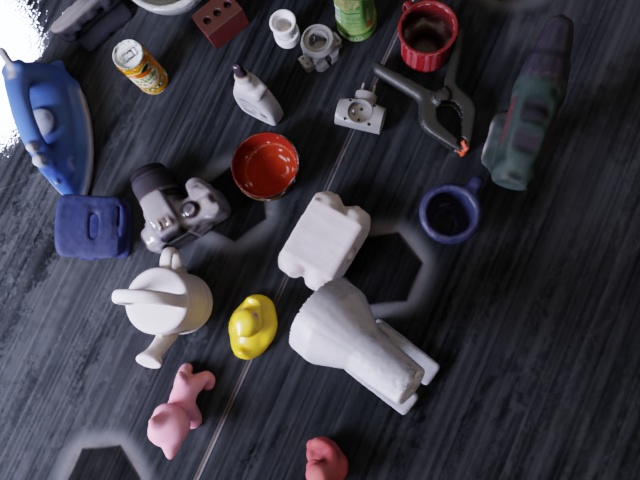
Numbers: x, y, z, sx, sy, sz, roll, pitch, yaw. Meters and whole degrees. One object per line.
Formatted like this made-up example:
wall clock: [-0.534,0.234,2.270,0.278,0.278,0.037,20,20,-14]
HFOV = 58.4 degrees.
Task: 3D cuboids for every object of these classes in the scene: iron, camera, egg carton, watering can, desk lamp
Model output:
iron: [-0.461,-0.188,0.951,0.118,0.141,0.258,-20,80,4]
camera: [-0.240,-0.066,0.928,0.143,0.101,0.137,-31,79,1]
egg carton: [0.008,0.003,0.905,0.107,0.069,0.150,29,86,10]
watering can: [-0.235,0.099,0.856,0.101,0.194,0.173,-17,80,4]
desk lamp: [0.070,0.154,0.802,0.203,0.213,0.118,36,87,11]

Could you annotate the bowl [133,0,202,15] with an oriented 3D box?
bowl: [-0.256,-0.460,1.001,0.167,0.075,0.167,-1,82,7]

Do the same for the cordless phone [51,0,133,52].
cordless phone: [-0.413,-0.416,0.957,0.094,0.185,0.147,43,89,11]

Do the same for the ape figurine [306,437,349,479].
ape figurine: [0.003,0.337,0.845,0.076,0.092,0.078,26,85,10]

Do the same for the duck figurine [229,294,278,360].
duck figurine: [-0.111,0.135,0.891,0.077,0.086,0.105,15,84,9]

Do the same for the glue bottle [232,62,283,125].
glue bottle: [-0.108,-0.235,0.901,0.078,0.173,0.037,30,86,10]

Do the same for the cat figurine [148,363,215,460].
cat figurine: [-0.219,0.258,0.869,0.067,0.118,0.128,14,83,9]

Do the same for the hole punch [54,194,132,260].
hole punch: [-0.370,-0.023,0.942,0.101,0.091,0.109,-3,81,7]

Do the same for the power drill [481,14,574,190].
power drill: [0.294,-0.175,0.827,0.075,0.208,0.230,15,84,9]

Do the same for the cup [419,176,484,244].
cup: [0.204,-0.044,0.876,0.091,0.095,0.118,39,88,11]
